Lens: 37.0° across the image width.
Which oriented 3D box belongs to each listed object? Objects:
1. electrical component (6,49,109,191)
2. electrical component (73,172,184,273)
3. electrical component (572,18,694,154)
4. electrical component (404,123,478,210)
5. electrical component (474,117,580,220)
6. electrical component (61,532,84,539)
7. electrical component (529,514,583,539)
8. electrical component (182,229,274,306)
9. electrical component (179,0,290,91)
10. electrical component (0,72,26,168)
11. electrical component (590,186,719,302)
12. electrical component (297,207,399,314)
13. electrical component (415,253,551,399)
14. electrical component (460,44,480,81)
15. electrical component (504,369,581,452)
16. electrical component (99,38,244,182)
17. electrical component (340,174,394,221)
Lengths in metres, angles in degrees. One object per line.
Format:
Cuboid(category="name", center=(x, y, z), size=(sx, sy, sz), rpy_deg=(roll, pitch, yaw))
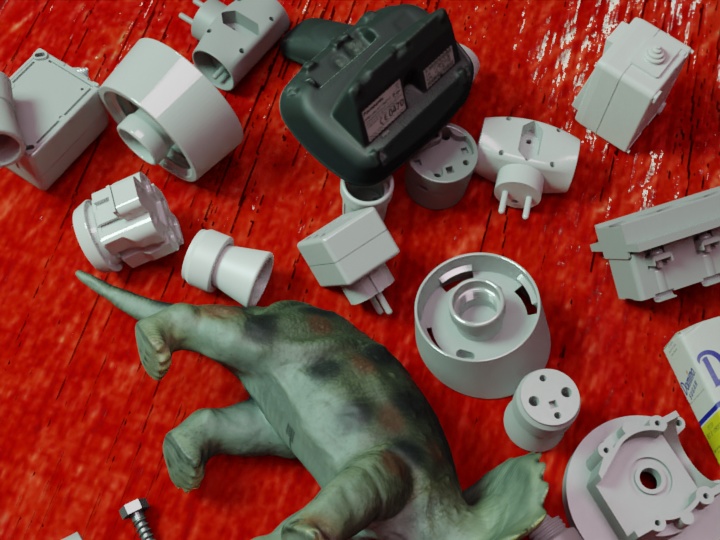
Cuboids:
Cuboid(category="electrical component", center=(-0.241, -0.118, 0.831), size=(0.062, 0.061, 0.096), rpy_deg=(32, 66, 12))
Cuboid(category="electrical component", center=(-0.173, -0.032, 0.789), size=(0.057, 0.078, 0.058), rpy_deg=(-23, 64, 7))
Cuboid(category="electrical component", center=(0.215, -0.152, 0.856), size=(0.061, 0.096, 0.061), rpy_deg=(36, 67, 14))
Cuboid(category="electrical component", center=(0.061, -0.080, 0.838), size=(0.055, 0.047, 0.055), rpy_deg=(1, 63, -3))
Cuboid(category="electrical component", center=(0.127, -0.075, 0.842), size=(0.077, 0.043, 0.079), rpy_deg=(14, 63, 3))
Cuboid(category="electrical component", center=(-0.190, 0.219, 0.675), size=(0.077, 0.044, 0.079), rpy_deg=(-33, 70, -18))
Cuboid(category="electrical component", center=(0.130, 0.182, 0.719), size=(0.035, 0.035, 0.061), rpy_deg=(-26, 65, -16))
Cuboid(category="electrical component", center=(-0.097, -0.002, 0.791), size=(0.055, 0.045, 0.045), rpy_deg=(21, 64, 8))
Cuboid(category="electrical component", center=(-0.112, -0.198, 0.889), size=(0.079, 0.043, 0.077), rpy_deg=(33, 66, 12))
Cuboid(category="electrical component", center=(-0.265, -0.111, 0.768), size=(0.044, 0.044, 0.065), rpy_deg=(-12, 60, -9))
Cuboid(category="electrical component", center=(0.248, -0.021, 0.807), size=(0.121, 0.079, 0.063), rpy_deg=(-17, 95, -12))
Cuboid(category="electrical component", center=(0.000, 0.000, 0.790), size=(0.047, 0.066, 0.076), rpy_deg=(-33, 99, -18))
Cuboid(category="electrical component", center=(0.089, 0.039, 0.785), size=(0.099, 0.064, 0.099), rpy_deg=(-5, 58, 8))
Cuboid(category="electrical component", center=(0.068, -0.150, 0.878), size=(0.040, 0.040, 0.078), rpy_deg=(23, 64, 8))
Cuboid(category="electrical component", center=(0.127, 0.098, 0.749), size=(0.045, 0.055, 0.045), rpy_deg=(1, 63, -3))
Cuboid(category="electrical component", center=(-0.148, -0.114, 0.812), size=(0.108, 0.108, 0.060), rpy_deg=(37, 73, 14))
Cuboid(category="electrical component", center=(0.004, -0.056, 0.823), size=(0.040, 0.046, 0.040), rpy_deg=(1, 63, -3))
